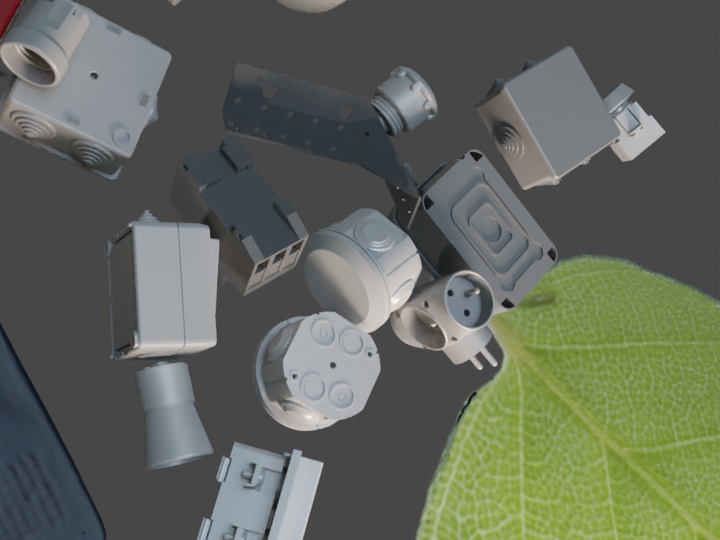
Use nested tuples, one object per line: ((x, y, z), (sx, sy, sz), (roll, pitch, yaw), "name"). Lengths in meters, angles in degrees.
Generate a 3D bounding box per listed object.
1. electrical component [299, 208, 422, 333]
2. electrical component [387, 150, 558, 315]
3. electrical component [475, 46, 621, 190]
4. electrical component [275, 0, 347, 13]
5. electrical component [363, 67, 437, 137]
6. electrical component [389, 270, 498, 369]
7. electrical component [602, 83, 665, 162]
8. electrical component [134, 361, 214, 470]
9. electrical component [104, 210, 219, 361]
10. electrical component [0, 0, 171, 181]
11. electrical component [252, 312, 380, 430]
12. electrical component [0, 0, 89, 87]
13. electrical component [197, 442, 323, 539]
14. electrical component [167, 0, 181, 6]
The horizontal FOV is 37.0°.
((0.000, 0.000, 0.763), (0.051, 0.080, 0.080), (-37, 96, -36), "electrical component")
((0.085, -0.025, 0.827), (0.078, 0.057, 0.113), (-44, 100, -30), "electrical component")
((0.155, -0.125, 0.895), (0.100, 0.048, 0.099), (-33, 95, -31), "electrical component")
((-0.038, -0.247, 0.812), (0.108, 0.060, 0.108), (7, 75, -27), "electrical component")
((0.025, -0.123, 0.828), (0.062, 0.048, 0.048), (-39, 98, -9), "electrical component")
((0.070, 0.042, 0.791), (0.079, 0.077, 0.044), (50, 60, -10), "electrical component")
((0.229, -0.128, 0.933), (0.048, 0.066, 0.055), (-40, 91, 5), "electrical component")
((-0.123, 0.092, 0.695), (0.044, 0.044, 0.065), (-7, 77, -30), "electrical component")
((-0.127, 0.008, 0.700), (0.061, 0.062, 0.096), (1, 78, -29), "electrical component")
((-0.181, -0.120, 0.710), (0.100, 0.048, 0.099), (26, 67, -21), "electrical component")
((-0.030, 0.069, 0.745), (0.080, 0.051, 0.080), (7, 75, -27), "electrical component")
((-0.192, -0.142, 0.657), (0.040, 0.040, 0.046), (33, 60, -18), "electrical component")
((-0.072, 0.177, 0.687), (0.063, 0.078, 0.121), (16, 69, -1), "electrical component")
((-0.124, -0.245, 0.741), (0.060, 0.108, 0.108), (34, 64, -11), "electrical component")
